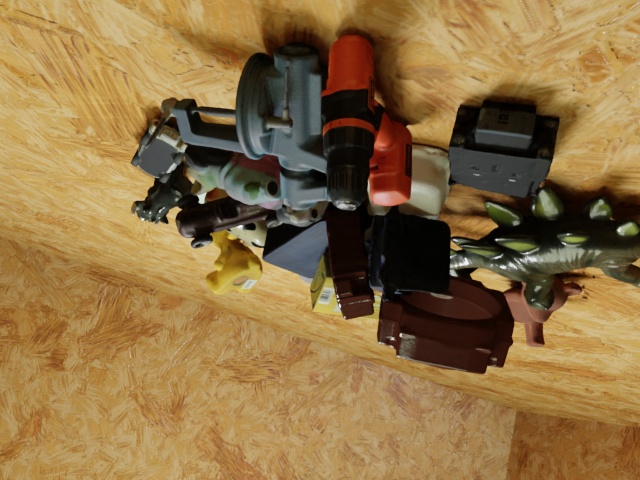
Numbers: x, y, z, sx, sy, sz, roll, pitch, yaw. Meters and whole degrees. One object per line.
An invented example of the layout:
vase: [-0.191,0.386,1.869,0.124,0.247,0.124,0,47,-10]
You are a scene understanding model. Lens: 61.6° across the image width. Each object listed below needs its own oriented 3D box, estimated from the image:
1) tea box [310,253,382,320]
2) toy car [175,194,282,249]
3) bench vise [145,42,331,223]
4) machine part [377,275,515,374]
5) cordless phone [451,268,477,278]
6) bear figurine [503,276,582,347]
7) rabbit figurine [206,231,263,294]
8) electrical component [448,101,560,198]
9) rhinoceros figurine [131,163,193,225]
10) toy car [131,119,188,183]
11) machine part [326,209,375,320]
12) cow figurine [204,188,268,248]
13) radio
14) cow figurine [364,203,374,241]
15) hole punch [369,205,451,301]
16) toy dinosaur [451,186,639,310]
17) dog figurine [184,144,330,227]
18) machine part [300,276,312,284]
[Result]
tea box: [0.075,0.089,1.003,0.170,0.068,0.098,10,129,-17]
toy car: [-0.149,-0.051,0.933,0.202,0.089,0.053,-16,166,-18]
bench vise: [-0.076,-0.127,0.647,0.241,0.129,0.223,9,138,14]
machine part: [0.196,0.125,0.864,0.202,0.087,0.201,8,-163,8]
cordless phone: [0.247,0.132,1.097,0.089,0.184,0.146,17,163,-17]
bear figurine: [0.422,0.138,1.058,0.120,0.132,0.196,10,168,0]
rabbit figurine: [-0.209,0.022,1.260,0.122,0.173,0.162,-2,140,-35]
electrical component: [0.209,-0.104,0.625,0.115,0.058,0.134,9,161,17]
rhinoceros figurine: [-0.305,-0.084,1.069,0.073,0.112,0.190,28,151,-37]
toy car: [-0.274,-0.153,0.925,0.073,0.056,0.202,31,158,-19]
machine part: [0.050,0.037,0.852,0.056,0.179,0.179,-9,158,5]
cow figurine: [-0.160,-0.044,1.100,0.127,0.085,0.194,9,160,42]
radio: [-0.002,-0.003,1.028,0.131,0.073,0.229,24,150,-26]
cow figurine: [0.129,-0.001,0.946,0.068,0.098,0.167,7,161,46]
hole punch: [0.118,0.023,0.782,0.116,0.142,0.092,11,170,-25]
toy dinosaur: [0.309,0.013,0.788,0.472,0.105,0.198,-19,136,41]
dog figurine: [-0.112,-0.098,0.865,0.219,0.108,0.191,8,164,40]
machine part: [-0.006,0.052,1.262,0.079,0.079,0.243,18,161,-4]
